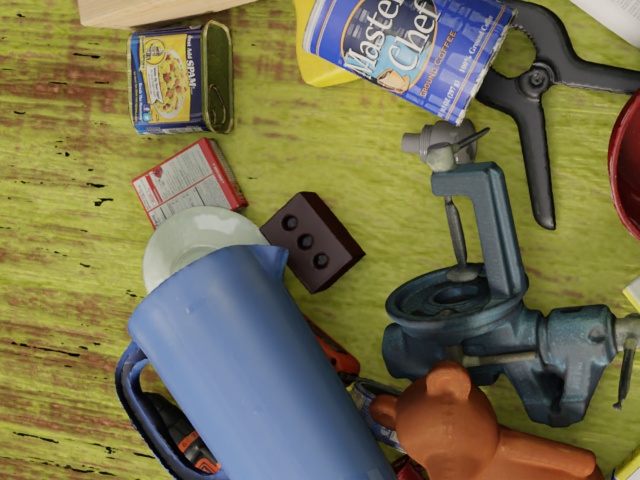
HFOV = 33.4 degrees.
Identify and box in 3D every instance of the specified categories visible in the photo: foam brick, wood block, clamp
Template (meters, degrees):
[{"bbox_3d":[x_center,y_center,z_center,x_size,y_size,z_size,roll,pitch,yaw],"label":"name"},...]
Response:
[{"bbox_3d":[-0.006,0.001,0.950,0.053,0.051,0.078,-42,80,14],"label":"foam brick"},{"bbox_3d":[-0.110,-0.248,0.923,0.206,0.090,0.091,-7,91,35],"label":"wood block"},{"bbox_3d":[0.180,-0.123,0.896,0.210,0.036,0.165,40,102,8],"label":"clamp"}]

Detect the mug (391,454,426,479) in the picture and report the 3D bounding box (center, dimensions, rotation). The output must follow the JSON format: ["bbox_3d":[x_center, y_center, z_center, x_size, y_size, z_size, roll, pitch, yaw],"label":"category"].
[{"bbox_3d":[0.079,0.237,0.920,0.117,0.093,0.081,-40,85,-13],"label":"mug"}]

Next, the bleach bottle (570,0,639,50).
[{"bbox_3d":[0.216,-0.253,0.868,0.251,0.068,0.103,42,102,14],"label":"bleach bottle"}]

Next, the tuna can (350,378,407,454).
[{"bbox_3d":[0.062,0.152,0.915,0.086,0.086,0.034,26,94,15],"label":"tuna can"}]

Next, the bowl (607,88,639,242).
[{"bbox_3d":[0.284,-0.073,0.833,0.162,0.055,0.162,-6,111,-16],"label":"bowl"}]

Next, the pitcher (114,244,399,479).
[{"bbox_3d":[-0.049,0.138,0.856,0.243,0.144,0.149,56,143,17],"label":"pitcher"}]

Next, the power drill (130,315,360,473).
[{"bbox_3d":[-0.067,0.146,0.960,0.185,0.057,0.188,37,97,22],"label":"power drill"}]

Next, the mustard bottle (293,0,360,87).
[{"bbox_3d":[0.012,-0.237,0.932,0.096,0.058,0.191,-14,87,19],"label":"mustard bottle"}]

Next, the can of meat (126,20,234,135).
[{"bbox_3d":[-0.129,-0.146,0.980,0.084,0.057,0.102,-1,91,19],"label":"can of meat"}]

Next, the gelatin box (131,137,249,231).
[{"bbox_3d":[-0.122,-0.043,0.996,0.089,0.030,0.073,-29,85,17],"label":"gelatin box"}]

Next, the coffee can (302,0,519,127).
[{"bbox_3d":[0.071,-0.166,0.843,0.140,0.102,0.103,27,100,4],"label":"coffee can"}]

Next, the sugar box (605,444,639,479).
[{"bbox_3d":[0.291,0.206,0.870,0.093,0.048,0.176,45,107,11],"label":"sugar box"}]
